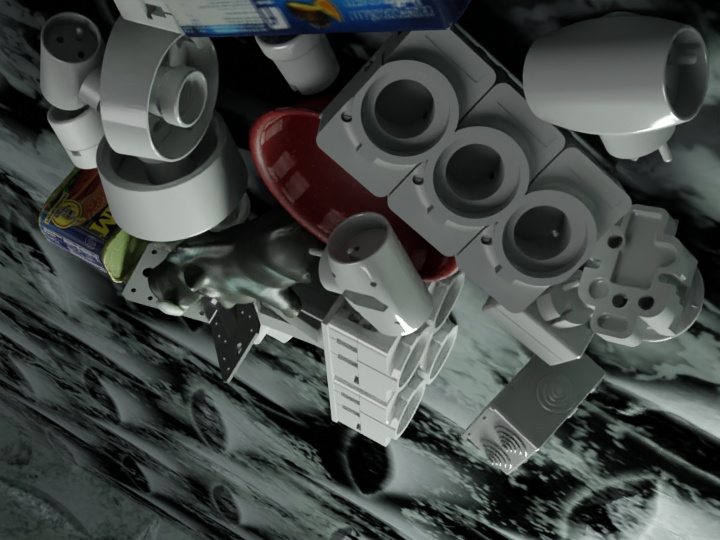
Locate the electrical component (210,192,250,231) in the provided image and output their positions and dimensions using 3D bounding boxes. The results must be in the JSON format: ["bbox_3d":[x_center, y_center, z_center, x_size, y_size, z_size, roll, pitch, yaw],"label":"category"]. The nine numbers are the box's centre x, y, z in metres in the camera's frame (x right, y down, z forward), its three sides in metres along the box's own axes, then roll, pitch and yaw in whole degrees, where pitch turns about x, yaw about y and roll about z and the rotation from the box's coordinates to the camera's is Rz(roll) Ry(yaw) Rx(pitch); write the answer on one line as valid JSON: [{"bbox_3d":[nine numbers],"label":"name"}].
[{"bbox_3d":[-0.116,-0.044,0.910,0.044,0.044,0.065,32,160,3],"label":"electrical component"}]

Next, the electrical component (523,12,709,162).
[{"bbox_3d":[0.131,-0.082,0.527,0.077,0.044,0.079,8,145,44],"label":"electrical component"}]

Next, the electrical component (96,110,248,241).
[{"bbox_3d":[-0.142,-0.081,0.797,0.108,0.108,0.060,21,147,26],"label":"electrical component"}]

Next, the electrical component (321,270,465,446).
[{"bbox_3d":[0.027,0.054,0.834,0.060,0.105,0.186,27,155,15],"label":"electrical component"}]

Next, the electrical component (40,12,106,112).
[{"bbox_3d":[-0.207,-0.148,0.823,0.079,0.043,0.077,35,156,-3],"label":"electrical component"}]

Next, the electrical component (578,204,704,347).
[{"bbox_3d":[0.166,0.009,0.625,0.058,0.078,0.057,13,170,37],"label":"electrical component"}]

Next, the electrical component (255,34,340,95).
[{"bbox_3d":[-0.036,-0.133,0.646,0.040,0.040,0.046,17,157,32],"label":"electrical component"}]

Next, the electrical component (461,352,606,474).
[{"bbox_3d":[0.130,0.101,0.806,0.048,0.100,0.099,43,157,10],"label":"electrical component"}]

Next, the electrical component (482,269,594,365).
[{"bbox_3d":[0.133,0.021,0.714,0.066,0.047,0.077,38,156,-9],"label":"electrical component"}]

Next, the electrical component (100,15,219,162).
[{"bbox_3d":[-0.140,-0.123,0.726,0.064,0.099,0.099,17,152,18],"label":"electrical component"}]

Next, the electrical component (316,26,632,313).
[{"bbox_3d":[0.061,-0.059,0.582,0.150,0.089,0.061,40,-162,-14],"label":"electrical component"}]

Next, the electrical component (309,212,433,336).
[{"bbox_3d":[0.000,0.000,0.705,0.079,0.043,0.077,14,149,38],"label":"electrical component"}]

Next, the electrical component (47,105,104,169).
[{"bbox_3d":[-0.224,-0.119,0.887,0.055,0.055,0.047,14,146,36],"label":"electrical component"}]

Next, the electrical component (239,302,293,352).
[{"bbox_3d":[-0.097,0.042,0.996,0.077,0.079,0.044,39,155,-11],"label":"electrical component"}]

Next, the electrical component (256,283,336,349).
[{"bbox_3d":[-0.040,0.029,0.924,0.096,0.061,0.061,27,155,15],"label":"electrical component"}]

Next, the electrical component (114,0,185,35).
[{"bbox_3d":[-0.128,-0.192,0.635,0.056,0.050,0.089,19,152,27],"label":"electrical component"}]
